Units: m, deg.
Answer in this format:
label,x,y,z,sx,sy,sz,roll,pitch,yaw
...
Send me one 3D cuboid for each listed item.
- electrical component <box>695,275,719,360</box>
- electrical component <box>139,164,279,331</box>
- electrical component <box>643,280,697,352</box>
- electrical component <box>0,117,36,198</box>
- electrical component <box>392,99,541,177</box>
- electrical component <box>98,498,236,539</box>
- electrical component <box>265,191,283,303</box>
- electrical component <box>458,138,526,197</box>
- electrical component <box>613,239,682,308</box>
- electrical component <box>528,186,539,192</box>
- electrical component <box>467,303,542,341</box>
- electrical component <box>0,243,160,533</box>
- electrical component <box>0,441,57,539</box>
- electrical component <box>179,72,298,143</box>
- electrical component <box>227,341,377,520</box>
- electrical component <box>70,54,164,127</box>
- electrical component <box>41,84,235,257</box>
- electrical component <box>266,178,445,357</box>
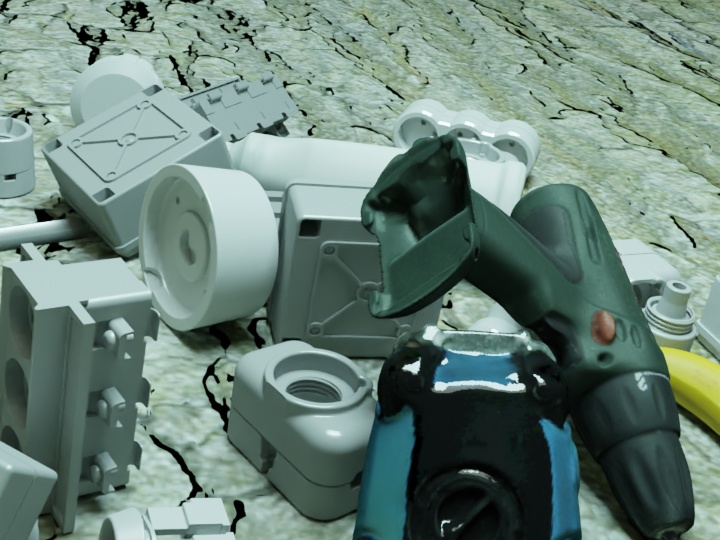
label,x,y,z,sx,sy,sz,roll,pitch,yaw
electrical component,0.321,0.050,0.776,0.109,0.056,0.108,-2,30,-21
electrical component,-0.095,-0.016,0.712,0.060,0.108,0.108,-5,31,-37
electrical component,0.216,0.038,0.757,0.043,0.062,0.043,8,28,-4
electrical component,-0.282,-0.089,0.841,0.055,0.047,0.055,8,28,-4
electrical component,0.106,-0.130,1.040,0.138,0.052,0.073,15,29,11
electrical component,-0.090,0.134,0.497,0.055,0.048,0.066,5,28,-25
electrical component,-0.046,-0.017,0.784,0.056,0.050,0.089,2,29,-13
electrical component,0.091,-0.076,0.928,0.095,0.059,0.053,5,29,-10
electrical component,0.186,0.015,0.798,0.095,0.053,0.059,-4,31,-24
electrical component,0.159,-0.039,0.896,0.055,0.047,0.055,8,28,-4
electrical component,0.093,0.049,0.714,0.045,0.045,0.055,23,31,23
electrical component,-0.144,0.057,0.540,0.063,0.121,0.079,-8,33,-36
electrical component,-0.169,0.119,0.478,0.047,0.083,0.076,22,-8,21
electrical component,-0.112,-0.129,0.940,0.078,0.063,0.121,58,35,-3
electrical component,-0.028,0.083,0.596,0.054,0.059,0.095,-14,37,-38
electrical component,-0.210,-0.148,0.941,0.080,0.080,0.051,7,23,-7
electrical component,-0.165,-0.077,0.809,0.109,0.056,0.109,-34,46,-19
electrical component,0.000,0.000,0.707,0.109,0.108,0.056,2,32,-15
